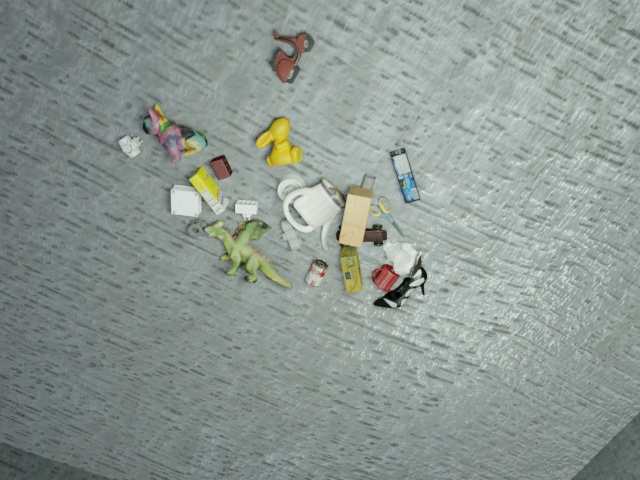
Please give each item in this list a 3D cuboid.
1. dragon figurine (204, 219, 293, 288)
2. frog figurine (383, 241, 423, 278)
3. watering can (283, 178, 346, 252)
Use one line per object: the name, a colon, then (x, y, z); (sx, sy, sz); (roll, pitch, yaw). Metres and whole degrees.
dragon figurine: (-0.272, 0.035, 2.082); (0.410, 0.239, 0.124); (18, 19, -7)
frog figurine: (0.327, 0.071, 2.071); (0.161, 0.136, 0.123); (25, 17, 30)
watering can: (0.006, -0.100, 1.991); (0.223, 0.106, 0.342); (-37, -48, 9)
